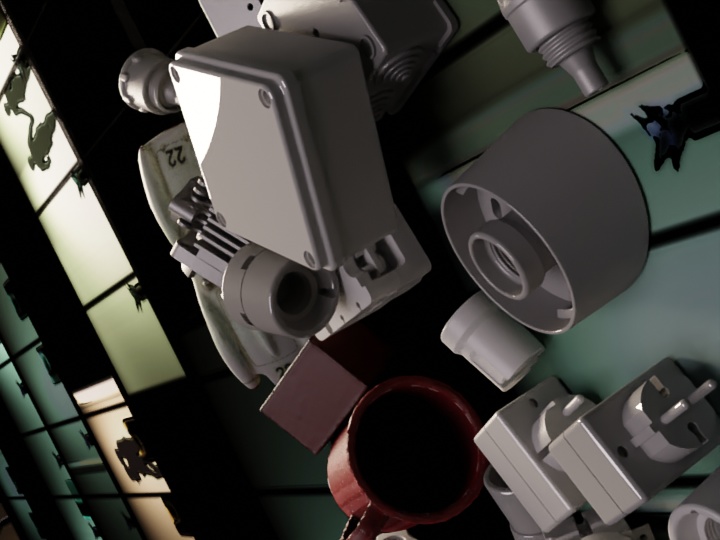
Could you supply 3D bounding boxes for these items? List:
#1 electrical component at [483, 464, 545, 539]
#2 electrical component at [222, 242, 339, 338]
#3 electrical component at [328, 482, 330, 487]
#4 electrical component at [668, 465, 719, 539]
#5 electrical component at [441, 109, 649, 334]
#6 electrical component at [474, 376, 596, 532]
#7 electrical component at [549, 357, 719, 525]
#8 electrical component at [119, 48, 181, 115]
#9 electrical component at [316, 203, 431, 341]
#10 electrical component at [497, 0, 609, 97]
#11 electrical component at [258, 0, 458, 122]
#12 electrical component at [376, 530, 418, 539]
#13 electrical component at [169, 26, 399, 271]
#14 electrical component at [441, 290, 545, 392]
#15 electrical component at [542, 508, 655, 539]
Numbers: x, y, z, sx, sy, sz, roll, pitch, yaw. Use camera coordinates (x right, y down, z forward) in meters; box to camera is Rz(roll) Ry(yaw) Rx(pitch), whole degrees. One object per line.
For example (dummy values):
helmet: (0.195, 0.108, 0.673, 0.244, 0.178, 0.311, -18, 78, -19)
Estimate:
electrical component: (0.104, 0.144, 0.638, 0.044, 0.044, 0.065, 9, 126, 55)
electrical component: (-0.045, 0.012, 0.634, 0.047, 0.055, 0.055, 12, 124, 50)
electrical component: (-0.006, 0.147, 0.822, 0.035, 0.035, 0.061, 40, 141, 35)
electrical component: (0.176, 0.118, 0.495, 0.055, 0.047, 0.055, 38, 143, 37)
electrical component: (0.089, -0.020, 0.526, 0.099, 0.064, 0.099, 44, 159, 21)
electrical component: (0.109, 0.092, 0.579, 0.065, 0.047, 0.076, 52, 149, 17)
electrical component: (0.138, 0.072, 0.498, 0.047, 0.066, 0.076, 53, 150, 16)
electrical component: (-0.144, -0.136, 0.797, 0.062, 0.048, 0.048, 25, 135, 38)
electrical component: (0.000, 0.000, 0.667, 0.050, 0.056, 0.089, 59, 151, 6)
electrical component: (0.087, -0.104, 0.466, 0.061, 0.035, 0.035, 59, 151, 1)
electrical component: (-0.006, -0.133, 0.574, 0.099, 0.048, 0.099, 57, 150, 10)
electrical component: (0.032, 0.234, 0.824, 0.043, 0.043, 0.062, 19, 131, 51)
electrical component: (-0.041, -0.067, 0.575, 0.109, 0.056, 0.108, 24, 136, 49)
electrical component: (0.075, 0.040, 0.600, 0.046, 0.040, 0.040, 44, 146, 19)
electrical component: (0.130, 0.158, 0.582, 0.055, 0.066, 0.048, -86, -27, -82)
